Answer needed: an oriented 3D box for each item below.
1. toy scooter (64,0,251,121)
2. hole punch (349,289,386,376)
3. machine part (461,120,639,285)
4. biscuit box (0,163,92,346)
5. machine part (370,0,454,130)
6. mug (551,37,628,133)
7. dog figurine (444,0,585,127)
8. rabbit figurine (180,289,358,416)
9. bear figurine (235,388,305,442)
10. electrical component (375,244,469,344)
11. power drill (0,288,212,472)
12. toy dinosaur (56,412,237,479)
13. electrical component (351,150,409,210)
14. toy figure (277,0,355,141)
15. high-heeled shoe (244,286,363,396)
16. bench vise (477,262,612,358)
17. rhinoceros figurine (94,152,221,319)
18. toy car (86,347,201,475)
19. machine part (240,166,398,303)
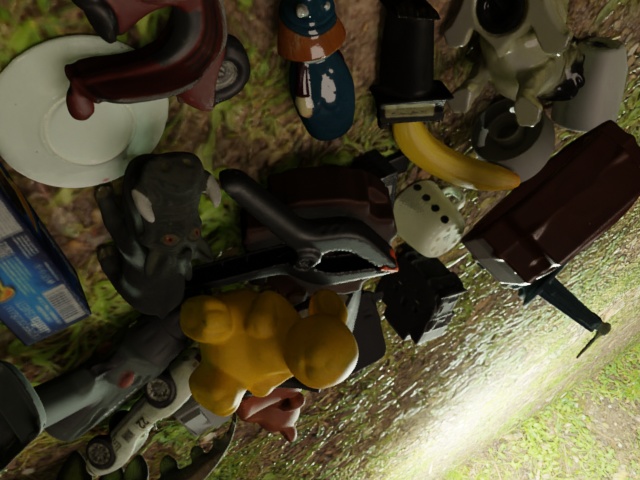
[{"bbox_3d":[-0.117,-0.146,0.347,0.135,0.075,0.183,-34,149,-21],"label":"toy scooter"},{"bbox_3d":[0.025,0.128,0.793,0.142,0.092,0.115,-19,109,-22],"label":"hole punch"},{"bbox_3d":[0.280,-0.036,0.650,0.201,0.087,0.201,-41,175,1],"label":"machine part"},{"bbox_3d":[-0.247,-0.001,0.410,0.059,0.063,0.202,-27,144,-17],"label":"biscuit box"},{"bbox_3d":[0.087,-0.166,0.519,0.084,0.039,0.138,0,142,11],"label":"machine part"},{"bbox_3d":[0.368,-0.210,0.708,0.109,0.081,0.107,-21,133,-16],"label":"mug"},{"bbox_3d":[0.230,-0.222,0.576,0.190,0.121,0.172,-35,144,-39],"label":"dog figurine"},{"bbox_3d":[-0.031,0.109,0.537,0.162,0.173,0.121,-3,90,-49],"label":"rabbit figurine"},{"bbox_3d":[-0.083,0.213,0.755,0.132,0.120,0.195,-11,142,-28],"label":"bear figurine"},{"bbox_3d":[0.146,0.087,0.812,0.058,0.115,0.134,-8,133,-33],"label":"electrical component"},{"bbox_3d":[-0.228,0.130,0.525,0.232,0.086,0.207,-41,176,16],"label":"power drill"},{"bbox_3d":[-0.294,0.366,0.661,0.471,0.199,0.105,-17,139,-27],"label":"toy dinosaur"},{"bbox_3d":[0.063,-0.062,0.631,0.119,0.048,0.074,-21,143,-21],"label":"electrical component"},{"bbox_3d":[-0.004,-0.155,0.457,0.058,0.064,0.154,-2,140,12],"label":"toy figure"},{"bbox_3d":[-0.034,0.097,0.690,0.249,0.145,0.086,-62,159,-45],"label":"high-heeled shoe"},{"bbox_3d":[0.402,0.083,0.945,0.129,0.241,0.223,-52,159,12],"label":"bench vise"},{"bbox_3d":[-0.141,-0.003,0.457,0.073,0.112,0.190,-12,147,-32],"label":"rhinoceros figurine"},{"bbox_3d":[-0.212,0.210,0.657,0.201,0.056,0.073,-47,-176,11],"label":"toy car"},{"bbox_3d":[-0.001,-0.002,0.580,0.179,0.056,0.179,-4,139,-4],"label":"machine part"}]
